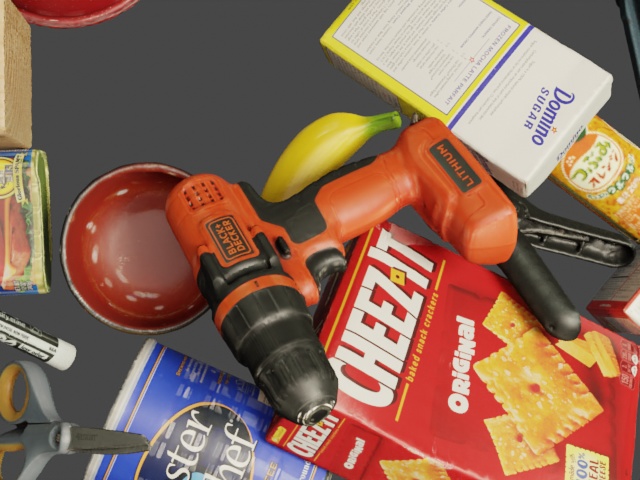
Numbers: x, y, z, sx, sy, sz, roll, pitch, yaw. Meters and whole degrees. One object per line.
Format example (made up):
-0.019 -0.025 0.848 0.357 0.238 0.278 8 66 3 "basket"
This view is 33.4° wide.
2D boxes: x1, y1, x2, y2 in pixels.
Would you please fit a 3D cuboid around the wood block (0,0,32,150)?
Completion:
-0.299 -0.107 0.691 0.206 0.091 0.090 -1 88 -5 "wood block"

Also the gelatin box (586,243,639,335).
0.233 0.025 0.736 0.030 0.073 0.089 42 84 -3 "gelatin box"

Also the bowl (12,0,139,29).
-0.179 -0.229 0.723 0.162 0.055 0.162 0 88 -4 "bowl"

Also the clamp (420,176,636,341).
0.124 -0.002 0.716 0.171 0.120 0.039 28 125 9 "clamp"

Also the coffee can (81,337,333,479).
-0.069 0.138 0.693 0.140 0.103 0.103 24 86 -4 "coffee can"

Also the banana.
-0.016 -0.009 0.726 0.070 0.037 0.198 25 91 38 "banana"

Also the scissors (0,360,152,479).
-0.162 0.106 0.664 0.016 0.202 0.096 13 60 -39 "scissors"

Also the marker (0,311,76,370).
-0.212 0.054 0.694 0.121 0.020 0.020 35 84 -38 "marker"

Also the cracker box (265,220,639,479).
0.095 0.096 0.682 0.213 0.072 0.164 27 46 -3 "cracker box"

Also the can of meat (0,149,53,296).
-0.224 -0.010 0.709 0.084 0.057 0.102 -3 92 -7 "can of meat"

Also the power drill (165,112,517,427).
0.020 0.008 0.635 0.187 0.057 0.184 -20 53 -17 "power drill"

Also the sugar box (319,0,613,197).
0.096 -0.115 0.718 0.176 0.048 0.093 39 86 17 "sugar box"
